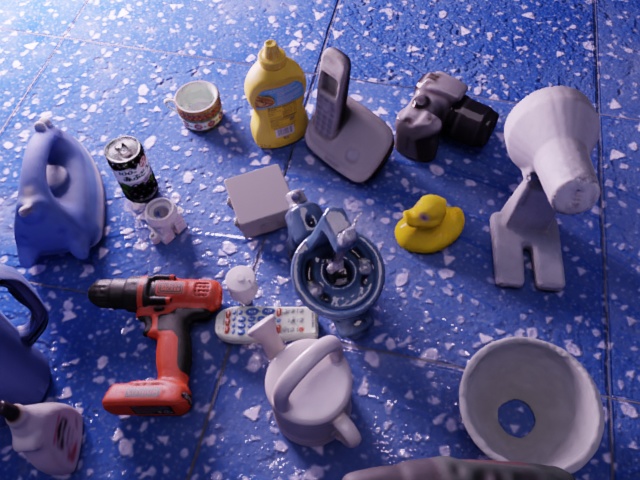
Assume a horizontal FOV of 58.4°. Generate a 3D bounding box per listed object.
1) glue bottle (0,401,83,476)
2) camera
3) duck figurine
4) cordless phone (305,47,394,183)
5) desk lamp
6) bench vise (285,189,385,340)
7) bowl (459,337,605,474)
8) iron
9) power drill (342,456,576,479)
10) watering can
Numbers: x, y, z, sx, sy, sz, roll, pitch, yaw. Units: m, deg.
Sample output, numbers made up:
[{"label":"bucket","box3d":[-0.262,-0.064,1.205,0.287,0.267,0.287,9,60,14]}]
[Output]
[{"label":"glue bottle","box3d":[-0.316,0.211,0.642,0.037,0.173,0.078,-7,59,-3]},{"label":"camera","box3d":[0.208,-0.198,0.921,0.136,0.101,0.143,28,63,17]},{"label":"duck figurine","box3d":[0.163,-0.033,0.832,0.104,0.086,0.077,-14,60,-7]},{"label":"cordless phone","box3d":[0.046,-0.189,0.869,0.147,0.185,0.094,38,67,21]},{"label":"desk lamp","box3d":[0.308,-0.067,0.776,0.118,0.214,0.203,3,59,3]},{"label":"bench vise","box3d":[-0.002,0.010,0.731,0.122,0.220,0.207,-40,66,-20]},{"label":"bowl","box3d":[0.246,0.207,0.694,0.167,0.075,0.167,0,59,1]},{"label":"iron","box3d":[-0.397,-0.095,0.845,0.118,0.141,0.258,-9,59,-4]},{"label":"power drill","box3d":[0.130,0.269,0.580,0.229,0.208,0.075,-2,59,0]},{"label":"watering can","box3d":[-0.019,0.162,0.655,0.172,0.194,0.101,24,62,15]}]
